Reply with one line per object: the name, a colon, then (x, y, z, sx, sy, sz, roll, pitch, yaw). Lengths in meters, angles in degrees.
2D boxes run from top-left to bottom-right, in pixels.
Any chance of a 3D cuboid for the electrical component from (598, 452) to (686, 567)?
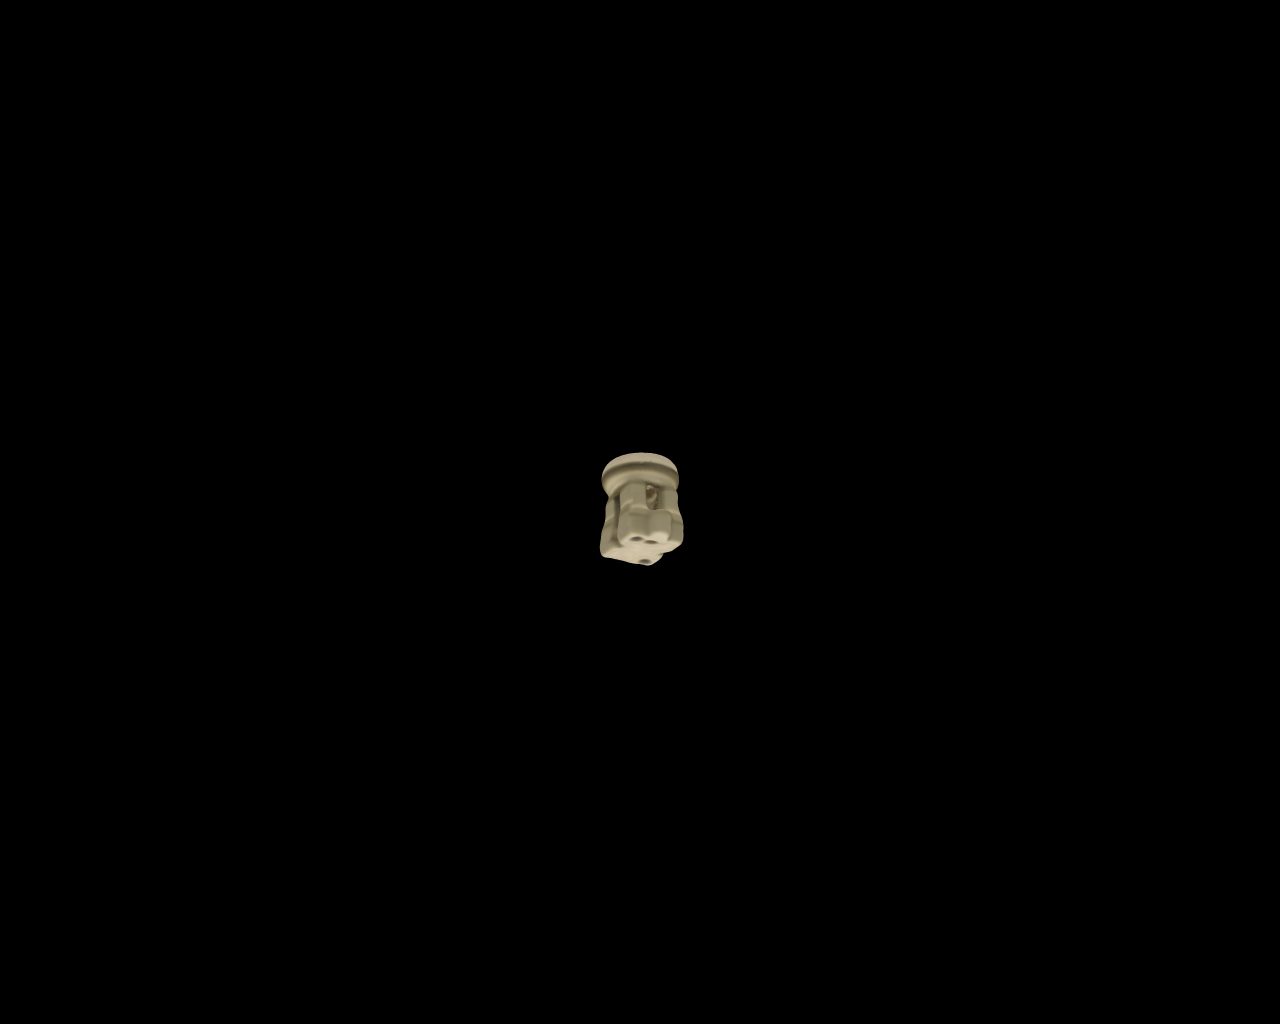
electrical component: (0.001, -0.003, 0.650, 0.048, 0.055, 0.066, 12, -27, -25)
